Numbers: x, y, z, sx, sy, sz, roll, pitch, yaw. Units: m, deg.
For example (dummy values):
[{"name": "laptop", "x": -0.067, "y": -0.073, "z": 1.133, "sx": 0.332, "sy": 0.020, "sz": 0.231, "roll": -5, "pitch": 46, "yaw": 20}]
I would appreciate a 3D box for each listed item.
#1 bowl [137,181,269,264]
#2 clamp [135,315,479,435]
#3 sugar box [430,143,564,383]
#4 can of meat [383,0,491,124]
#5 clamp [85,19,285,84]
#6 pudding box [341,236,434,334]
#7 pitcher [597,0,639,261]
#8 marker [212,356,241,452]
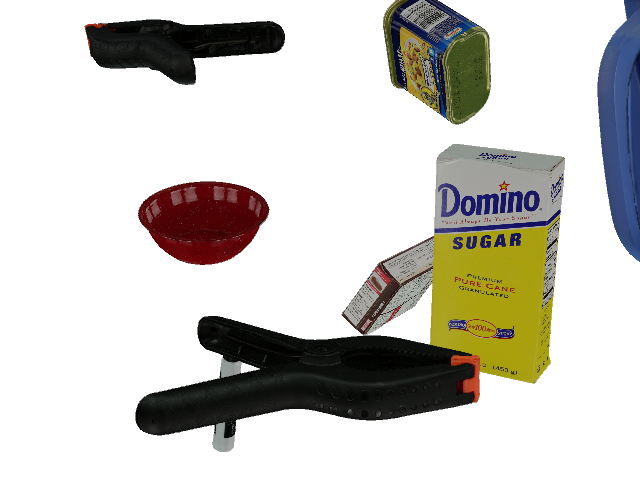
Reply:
[{"name": "bowl", "x": -0.145, "y": -0.015, "z": 1.331, "sx": 0.162, "sy": 0.055, "sz": 0.162, "roll": 1, "pitch": 29, "yaw": -1}, {"name": "clamp", "x": -0.004, "y": 0.083, "z": 0.698, "sx": 0.210, "sy": 0.036, "sz": 0.164, "roll": -1, "pitch": 16, "yaw": 1}, {"name": "sugar box", "x": 0.136, "y": 0.018, "z": 0.838, "sx": 0.093, "sy": 0.176, "sz": 0.048, "roll": 9, "pitch": 25, "yaw": 26}, {"name": "can of meat", "x": 0.109, "y": -0.167, "z": 0.975, "sx": 0.057, "sy": 0.102, "sz": 0.084, "roll": -34, "pitch": 51, "yaw": -17}, {"name": "clamp", "x": -0.116, "y": -0.158, "z": 0.854, "sx": 0.172, "sy": 0.039, "sz": 0.120, "roll": 20, "pitch": 28, "yaw": 41}, {"name": "pudding box", "x": 0.086, "y": 0.049, "z": 1.184, "sx": 0.039, "sy": 0.090, "sz": 0.113, "roll": 44, "pitch": 38, "yaw": 16}, {"name": "pitcher", "x": 0.238, "y": -0.036, "z": 0.611, "sx": 0.149, "sy": 0.243, "sz": 0.145, "roll": -3, "pitch": 22, "yaw": 15}, {"name": "marker", "x": -0.078, "y": 0.127, "z": 0.912, "sx": 0.020, "sy": 0.121, "sz": 0.020, "roll": 6, "pitch": 26, "yaw": -3}]
